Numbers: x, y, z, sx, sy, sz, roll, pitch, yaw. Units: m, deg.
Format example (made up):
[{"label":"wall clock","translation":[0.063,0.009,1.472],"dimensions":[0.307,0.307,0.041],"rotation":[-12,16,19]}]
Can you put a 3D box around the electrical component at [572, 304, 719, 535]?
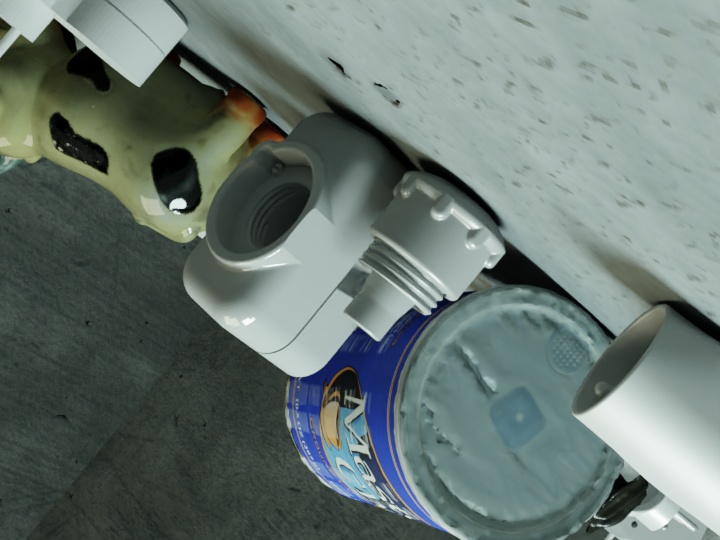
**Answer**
[{"label":"electrical component","translation":[0.106,0.051,0.338],"dimensions":[0.077,0.043,0.079],"rotation":[39,177,0]}]

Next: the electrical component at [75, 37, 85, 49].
[{"label":"electrical component","translation":[-0.173,-0.147,0.724],"dimensions":[0.055,0.047,0.055],"rotation":[39,177,3]}]

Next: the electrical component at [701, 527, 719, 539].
[{"label":"electrical component","translation":[0.224,0.186,0.672],"dimensions":[0.044,0.065,0.044],"rotation":[39,177,3]}]

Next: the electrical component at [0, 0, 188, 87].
[{"label":"electrical component","translation":[-0.157,-0.133,0.505],"dimensions":[0.138,0.073,0.052],"rotation":[40,177,-11]}]

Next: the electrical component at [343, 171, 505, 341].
[{"label":"electrical component","translation":[0.020,-0.002,0.401],"dimensions":[0.048,0.062,0.048],"rotation":[40,177,3]}]

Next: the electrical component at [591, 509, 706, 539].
[{"label":"electrical component","translation":[0.192,0.165,0.761],"dimensions":[0.138,0.052,0.074],"rotation":[32,179,-15]}]

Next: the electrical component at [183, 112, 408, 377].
[{"label":"electrical component","translation":[-0.022,-0.013,0.436],"dimensions":[0.054,0.095,0.059],"rotation":[36,176,46]}]

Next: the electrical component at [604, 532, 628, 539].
[{"label":"electrical component","translation":[0.221,0.204,0.871],"dimensions":[0.138,0.073,0.052],"rotation":[41,176,-32]}]

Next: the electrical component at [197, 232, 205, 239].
[{"label":"electrical component","translation":[-0.086,-0.055,0.743],"dimensions":[0.057,0.078,0.113],"rotation":[42,177,11]}]

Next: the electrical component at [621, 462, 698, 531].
[{"label":"electrical component","translation":[0.183,0.140,0.690],"dimensions":[0.079,0.043,0.077],"rotation":[40,177,2]}]
